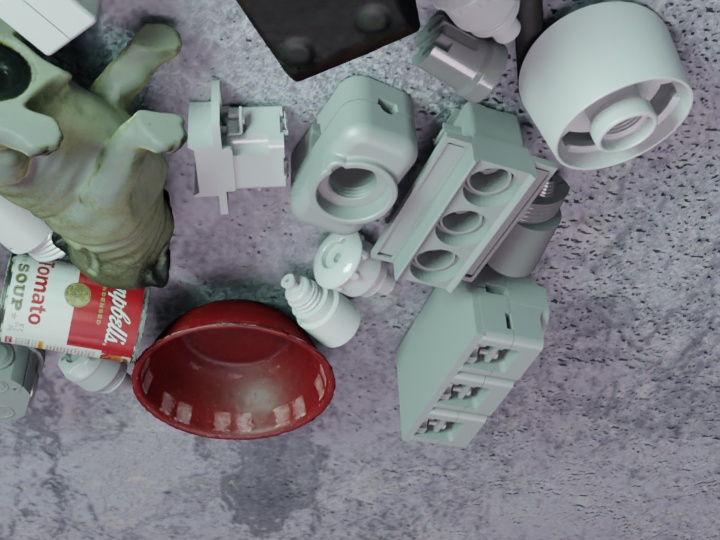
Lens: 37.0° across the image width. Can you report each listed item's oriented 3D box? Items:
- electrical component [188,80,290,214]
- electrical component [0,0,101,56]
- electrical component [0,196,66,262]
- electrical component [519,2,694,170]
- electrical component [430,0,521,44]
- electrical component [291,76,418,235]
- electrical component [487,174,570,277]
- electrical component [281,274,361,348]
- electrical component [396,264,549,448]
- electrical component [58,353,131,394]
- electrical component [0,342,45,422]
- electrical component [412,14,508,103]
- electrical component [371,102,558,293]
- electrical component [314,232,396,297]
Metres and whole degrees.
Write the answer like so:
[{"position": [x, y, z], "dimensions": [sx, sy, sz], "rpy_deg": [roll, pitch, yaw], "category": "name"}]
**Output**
[{"position": [-0.078, -0.079, 0.700], "dimensions": [0.064, 0.042, 0.081], "rpy_deg": [-4, 141, -4], "category": "electrical component"}, {"position": [-0.153, -0.166, 0.572], "dimensions": [0.077, 0.065, 0.047], "rpy_deg": [-27, 134, 26], "category": "electrical component"}, {"position": [-0.233, -0.034, 0.742], "dimensions": [0.043, 0.043, 0.081], "rpy_deg": [-21, 137, 20], "category": "electrical component"}, {"position": [0.154, -0.110, 0.668], "dimensions": [0.099, 0.064, 0.099], "rpy_deg": [-15, 153, -8], "category": "electrical component"}, {"position": [0.072, -0.154, 0.617], "dimensions": [0.048, 0.048, 0.062], "rpy_deg": [-24, 143, 23], "category": "electrical component"}, {"position": [-0.005, -0.070, 0.701], "dimensions": [0.054, 0.059, 0.095], "rpy_deg": [18, 136, -23], "category": "electrical component"}, {"position": [0.119, -0.037, 0.759], "dimensions": [0.043, 0.043, 0.081], "rpy_deg": [7, 139, -11], "category": "electrical component"}, {"position": [-0.033, 0.028, 0.830], "dimensions": [0.040, 0.040, 0.078], "rpy_deg": [-25, 135, 24], "category": "electrical component"}, {"position": [0.085, 0.062, 0.839], "dimensions": [0.062, 0.089, 0.150], "rpy_deg": [11, 138, -16], "category": "electrical component"}, {"position": [-0.212, 0.080, 0.880], "dimensions": [0.043, 0.043, 0.062], "rpy_deg": [-23, 138, 22], "category": "electrical component"}, {"position": [-0.300, 0.083, 0.873], "dimensions": [0.080, 0.051, 0.080], "rpy_deg": [-2, 140, -1], "category": "electrical component"}, {"position": [0.060, -0.129, 0.651], "dimensions": [0.046, 0.040, 0.040], "rpy_deg": [25, 133, -22], "category": "electrical component"}, {"position": [0.066, -0.049, 0.727], "dimensions": [0.079, 0.063, 0.121], "rpy_deg": [13, 137, -18], "category": "electrical component"}, {"position": [0.000, 0.000, 0.797], "dimensions": [0.048, 0.048, 0.062], "rpy_deg": [-32, 138, 30], "category": "electrical component"}]
